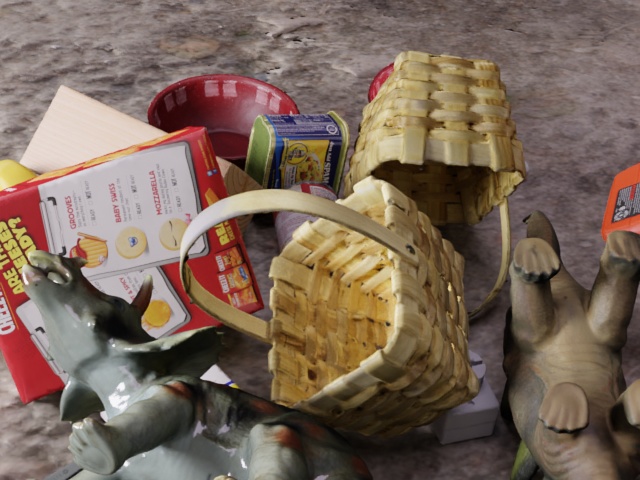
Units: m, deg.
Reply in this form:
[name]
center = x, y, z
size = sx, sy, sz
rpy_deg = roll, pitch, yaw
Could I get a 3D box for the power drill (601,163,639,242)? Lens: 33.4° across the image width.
[power drill]
center = 0.324, 0.021, 0.946
size = 0.057, 0.187, 0.184
rpy_deg = -25, 23, 35

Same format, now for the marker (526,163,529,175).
[marker]
center = 0.171, -0.061, 1.136
size = 0.120, 0.020, 0.020
rpy_deg = -19, 46, -25

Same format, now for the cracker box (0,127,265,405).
[cracker box]
center = -0.173, 0.015, 0.882
size = 0.213, 0.164, 0.072
rpy_deg = -21, 12, -16

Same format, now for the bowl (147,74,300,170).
[bowl]
center = -0.103, -0.113, 1.142
size = 0.162, 0.055, 0.162
rpy_deg = 3, 41, -3

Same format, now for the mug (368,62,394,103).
[mug]
center = 0.112, -0.133, 1.173
size = 0.117, 0.093, 0.081
rpy_deg = 28, 36, -31

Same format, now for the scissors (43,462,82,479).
[scissors]
center = -0.224, 0.214, 0.778
size = 0.201, 0.016, 0.096
rpy_deg = -16, 46, -23

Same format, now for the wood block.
[wood block]
center = -0.170, -0.061, 1.024
size = 0.206, 0.090, 0.091
rpy_deg = 26, 86, 22

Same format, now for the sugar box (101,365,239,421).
[sugar box]
center = -0.089, 0.158, 0.835
size = 0.093, 0.048, 0.176
rpy_deg = -25, 45, -31

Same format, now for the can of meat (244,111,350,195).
[can of meat]
center = -0.025, -0.076, 1.060
size = 0.083, 0.102, 0.057
rpy_deg = -4, 33, -25

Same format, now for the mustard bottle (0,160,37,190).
[mustard bottle]
center = -0.272, -0.020, 0.985
size = 0.192, 0.096, 0.058
rpy_deg = 32, 48, 28

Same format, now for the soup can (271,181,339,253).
[soup can]
center = -0.007, 0.001, 1.009
size = 0.068, 0.068, 0.102
rpy_deg = -3, 42, -9
